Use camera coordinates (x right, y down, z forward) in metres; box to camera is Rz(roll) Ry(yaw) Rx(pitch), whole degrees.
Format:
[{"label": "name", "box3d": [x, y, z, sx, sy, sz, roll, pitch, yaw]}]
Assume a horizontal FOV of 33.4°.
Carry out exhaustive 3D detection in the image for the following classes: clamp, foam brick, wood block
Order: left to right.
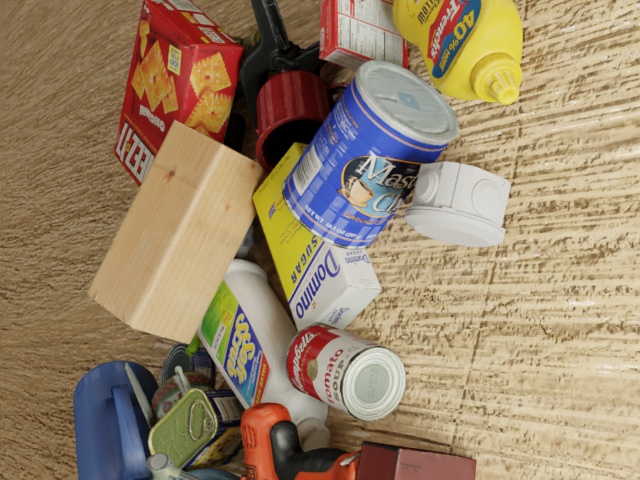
[{"label": "wood block", "box3d": [-0.146, -0.007, 1.121, 0.091, 0.090, 0.206, 29, 93, 41]}, {"label": "clamp", "box3d": [-0.126, -0.058, 1.303, 0.120, 0.039, 0.171, 144, 133, -60]}, {"label": "clamp", "box3d": [-0.024, -0.192, 1.137, 0.036, 0.165, 0.210, -51, -18, -47]}, {"label": "foam brick", "box3d": [0.074, 0.188, 0.825, 0.051, 0.078, 0.053, -7, 71, 60]}]

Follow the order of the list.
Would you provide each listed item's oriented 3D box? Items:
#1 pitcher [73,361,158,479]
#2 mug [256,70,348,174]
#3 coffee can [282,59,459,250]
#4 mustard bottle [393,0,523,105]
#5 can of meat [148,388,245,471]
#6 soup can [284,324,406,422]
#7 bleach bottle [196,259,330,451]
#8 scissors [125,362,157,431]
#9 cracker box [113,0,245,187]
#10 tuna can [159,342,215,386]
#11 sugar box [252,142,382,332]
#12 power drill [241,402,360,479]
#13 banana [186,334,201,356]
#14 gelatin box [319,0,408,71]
[{"label": "pitcher", "box3d": [-0.227, 0.245, 1.259, 0.149, 0.144, 0.243, -47, 35, 13]}, {"label": "mug", "box3d": [-0.013, -0.126, 1.100, 0.117, 0.093, 0.081, -25, 46, 19]}, {"label": "coffee can", "box3d": [0.043, -0.075, 0.957, 0.140, 0.102, 0.103, -54, 37, 34]}, {"label": "mustard bottle", "box3d": [0.123, -0.175, 0.906, 0.096, 0.058, 0.192, -58, 35, 30]}, {"label": "can of meat", "box3d": [-0.115, 0.199, 1.116, 0.102, 0.083, 0.057, -47, 60, 28]}, {"label": "soup can", "box3d": [0.022, 0.117, 0.951, 0.102, 0.068, 0.068, 14, 90, 59]}, {"label": "bleach bottle", "box3d": [-0.051, 0.122, 1.081, 0.103, 0.068, 0.251, -64, 35, 16]}, {"label": "scissors", "box3d": [-0.172, 0.234, 1.127, 0.016, 0.201, 0.096, -24, 15, 32]}, {"label": "cracker box", "box3d": [-0.174, -0.161, 1.266, 0.164, 0.071, 0.214, 47, 129, 46]}, {"label": "tuna can", "box3d": [-0.158, 0.166, 1.269, 0.086, 0.033, 0.086, -30, 53, 51]}, {"label": "sugar box", "box3d": [-0.007, 0.001, 1.045, 0.093, 0.048, 0.176, -50, 46, 38]}, {"label": "power drill", "box3d": [0.000, 0.239, 0.921, 0.188, 0.057, 0.184, -3, 98, 52]}, {"label": "banana", "box3d": [-0.167, 0.083, 1.297, 0.069, 0.037, 0.198, -39, 22, -11]}, {"label": "gelatin box", "box3d": [0.042, -0.198, 1.022, 0.030, 0.089, 0.073, -29, 54, 52]}]
